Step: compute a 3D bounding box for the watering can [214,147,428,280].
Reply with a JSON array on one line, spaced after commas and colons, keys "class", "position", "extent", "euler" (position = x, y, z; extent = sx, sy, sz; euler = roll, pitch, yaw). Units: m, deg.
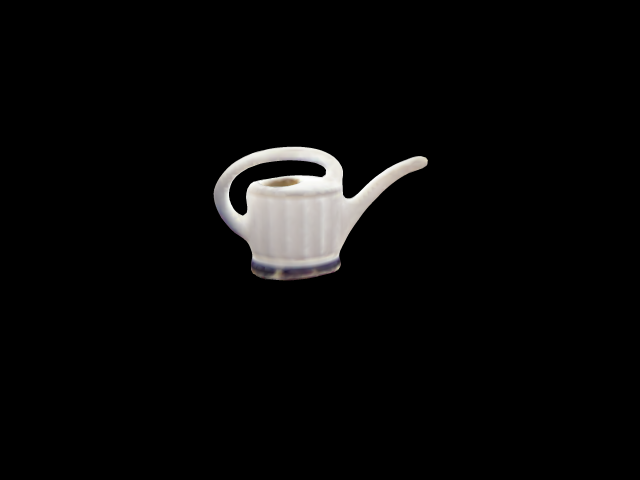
[{"class": "watering can", "position": [0.003, -0.043, 0.850], "extent": [0.348, 0.221, 0.106], "euler": [-1, 20, -3]}]
